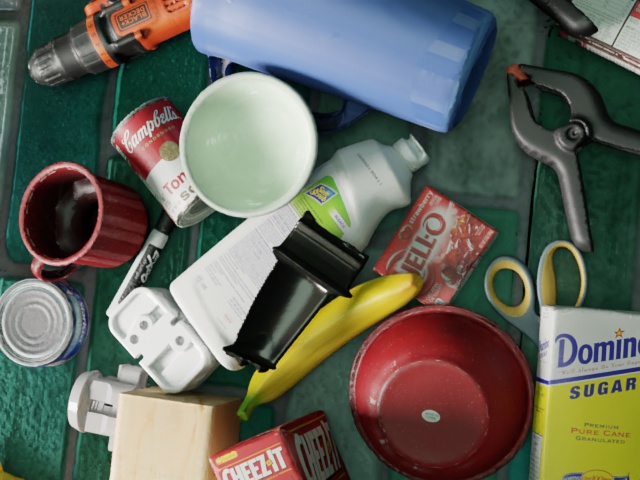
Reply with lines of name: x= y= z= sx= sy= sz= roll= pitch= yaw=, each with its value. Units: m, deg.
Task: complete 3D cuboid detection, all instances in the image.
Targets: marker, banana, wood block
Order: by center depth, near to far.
banana: x=0.008 y=0.086 z=0.928 sx=0.198 sy=0.069 sz=0.037 roll=-40 pitch=115 yaw=9
wood block: x=-0.131 y=0.240 z=0.939 sx=0.090 sy=0.090 sz=0.206 roll=6 pitch=88 yaw=13
marker: x=-0.163 y=0.020 z=0.996 sx=0.020 sy=0.020 sz=0.121 roll=30 pitch=94 yaw=13

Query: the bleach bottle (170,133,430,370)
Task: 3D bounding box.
bleach bottle: x=-0.006 y=0.001 z=0.939 sx=0.251 sy=0.068 sz=0.102 roll=-38 pitch=82 yaw=6

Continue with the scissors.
scissors: x=0.181 y=0.097 z=0.910 sx=0.096 sy=0.016 sz=0.202 roll=8 pitch=88 yaw=11

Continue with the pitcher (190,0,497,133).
pitcher: x=0.018 y=-0.174 z=0.918 sx=0.243 sy=0.149 sz=0.145 roll=23 pitch=72 yaw=11

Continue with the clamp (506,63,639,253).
clamp: x=0.227 y=-0.089 z=0.899 sx=0.120 sy=0.039 sz=0.171 roll=-32 pitch=79 yaw=6

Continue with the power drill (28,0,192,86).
power drill: x=-0.213 y=-0.254 z=1.007 sx=0.184 sy=0.057 sz=0.188 roll=-22 pitch=85 yaw=7

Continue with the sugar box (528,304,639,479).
sugar box: x=0.224 y=0.144 z=0.873 sx=0.093 sy=0.048 sz=0.176 roll=4 pitch=90 yaw=-4

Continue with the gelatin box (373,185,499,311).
gelatin box: x=0.100 y=0.009 z=0.928 sx=0.073 sy=0.030 sz=0.089 roll=34 pitch=95 yaw=13

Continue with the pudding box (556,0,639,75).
pudding box: x=0.265 y=-0.206 z=0.898 sx=0.090 sy=0.039 sz=0.113 roll=30 pitch=91 yaw=16

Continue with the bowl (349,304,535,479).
bowl: x=0.098 y=0.138 z=0.894 sx=0.162 sy=0.055 sz=0.162 roll=2 pitch=99 yaw=14

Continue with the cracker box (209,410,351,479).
cracker box: x=0.002 y=0.253 z=0.869 sx=0.072 sy=0.164 sz=0.214 roll=-25 pitch=82 yaw=8

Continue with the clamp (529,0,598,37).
clamp: x=0.153 y=-0.249 z=0.910 sx=0.210 sy=0.036 sz=0.164 roll=2 pitch=78 yaw=23

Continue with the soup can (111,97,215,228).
soup can: x=-0.133 y=-0.070 z=0.970 sx=0.068 sy=0.068 sz=0.102 roll=-41 pitch=79 yaw=8

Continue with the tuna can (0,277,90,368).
tuna can: x=-0.264 y=0.078 z=1.010 sx=0.086 sy=0.033 sz=0.086 roll=-1 pitch=87 yaw=13

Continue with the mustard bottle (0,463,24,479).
mustard bottle: x=-0.290 y=0.281 z=0.992 sx=0.096 sy=0.058 sz=0.191 roll=-26 pitch=81 yaw=10

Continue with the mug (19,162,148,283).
mug: x=-0.218 y=-0.009 z=0.973 sx=0.093 sy=0.081 sz=0.117 roll=39 pitch=100 yaw=25
